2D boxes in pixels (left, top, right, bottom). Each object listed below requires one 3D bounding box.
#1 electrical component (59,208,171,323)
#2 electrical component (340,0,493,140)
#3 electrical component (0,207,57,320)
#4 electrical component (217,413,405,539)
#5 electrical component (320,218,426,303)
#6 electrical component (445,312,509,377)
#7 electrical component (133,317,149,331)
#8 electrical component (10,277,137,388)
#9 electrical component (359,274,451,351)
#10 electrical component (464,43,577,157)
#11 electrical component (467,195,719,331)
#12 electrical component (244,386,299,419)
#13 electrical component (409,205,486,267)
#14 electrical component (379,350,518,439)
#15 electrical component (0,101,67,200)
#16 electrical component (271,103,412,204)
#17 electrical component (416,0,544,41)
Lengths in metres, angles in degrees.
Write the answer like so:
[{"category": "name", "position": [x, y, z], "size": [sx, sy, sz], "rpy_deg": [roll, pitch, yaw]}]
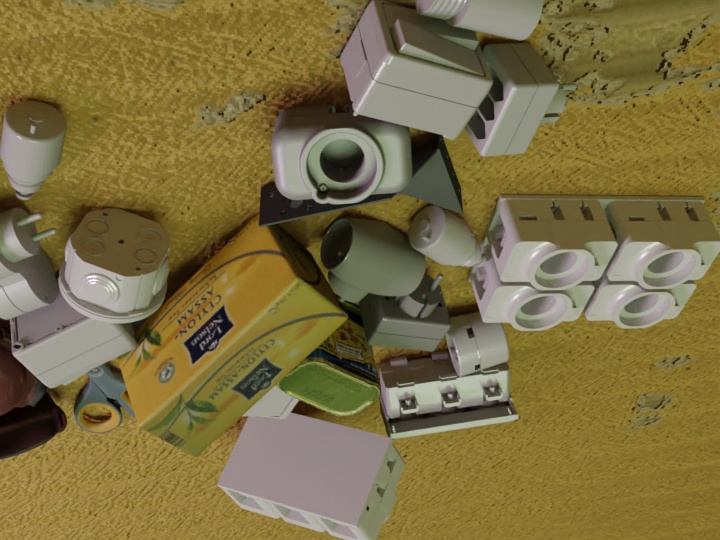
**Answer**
[{"category": "electrical component", "position": [-0.182, -0.003, 0.804], "size": [0.080, 0.080, 0.051], "rpy_deg": [4, 133, -20]}, {"category": "electrical component", "position": [0.044, -0.135, 0.718], "size": [0.096, 0.061, 0.061], "rpy_deg": [10, 136, -25]}, {"category": "electrical component", "position": [-0.258, -0.022, 0.781], "size": [0.074, 0.052, 0.138], "rpy_deg": [-20, 141, 9]}, {"category": "electrical component", "position": [-0.044, 0.194, 1.020], "size": [0.150, 0.089, 0.061], "rpy_deg": [10, 151, 26]}, {"category": "electrical component", "position": [0.000, 0.000, 0.883], "size": [0.077, 0.044, 0.079], "rpy_deg": [20, 131, -34]}, {"category": "electrical component", "position": [0.107, 0.065, 0.983], "size": [0.047, 0.055, 0.055], "rpy_deg": [-14, 141, -3]}, {"category": "electrical component", "position": [-0.174, 0.047, 0.899], "size": [0.046, 0.040, 0.040], "rpy_deg": [22, 130, -29]}, {"category": "electrical component", "position": [-0.219, 0.042, 0.850], "size": [0.096, 0.061, 0.061], "rpy_deg": [-26, 137, 4]}, {"category": "electrical component", "position": [0.046, 0.027, 0.926], "size": [0.066, 0.047, 0.076], "rpy_deg": [8, 137, -23]}, {"category": "electrical component", "position": [0.120, -0.122, 0.766], "size": [0.077, 0.047, 0.065], "rpy_deg": [-7, 143, -26]}, {"category": "electrical component", "position": [0.199, -0.005, 0.917], "size": [0.186, 0.060, 0.105], "rpy_deg": [-1, 140, -14]}, {"category": "electrical component", "position": [-0.088, 0.096, 0.962], "size": [0.096, 0.061, 0.061], "rpy_deg": [10, 136, -26]}, {"category": "electrical component", "position": [0.075, -0.023, 0.878], "size": [0.040, 0.040, 0.078], "rpy_deg": [-37, 135, 27]}, {"category": "electrical component", "position": [0.081, 0.116, 1.027], "size": [0.121, 0.078, 0.063], "rpy_deg": [-8, 119, -6]}, {"category": "electrical component", "position": [-0.224, -0.079, 0.731], "size": [0.040, 0.040, 0.078], "rpy_deg": [6, 138, -21]}, {"category": "electrical component", "position": [-0.012, -0.082, 0.749], "size": [0.095, 0.059, 0.053], "rpy_deg": [-4, 116, 2]}, {"category": "electrical component", "position": [0.072, -0.176, 0.690], "size": [0.081, 0.043, 0.043], "rpy_deg": [7, 137, -22]}]
